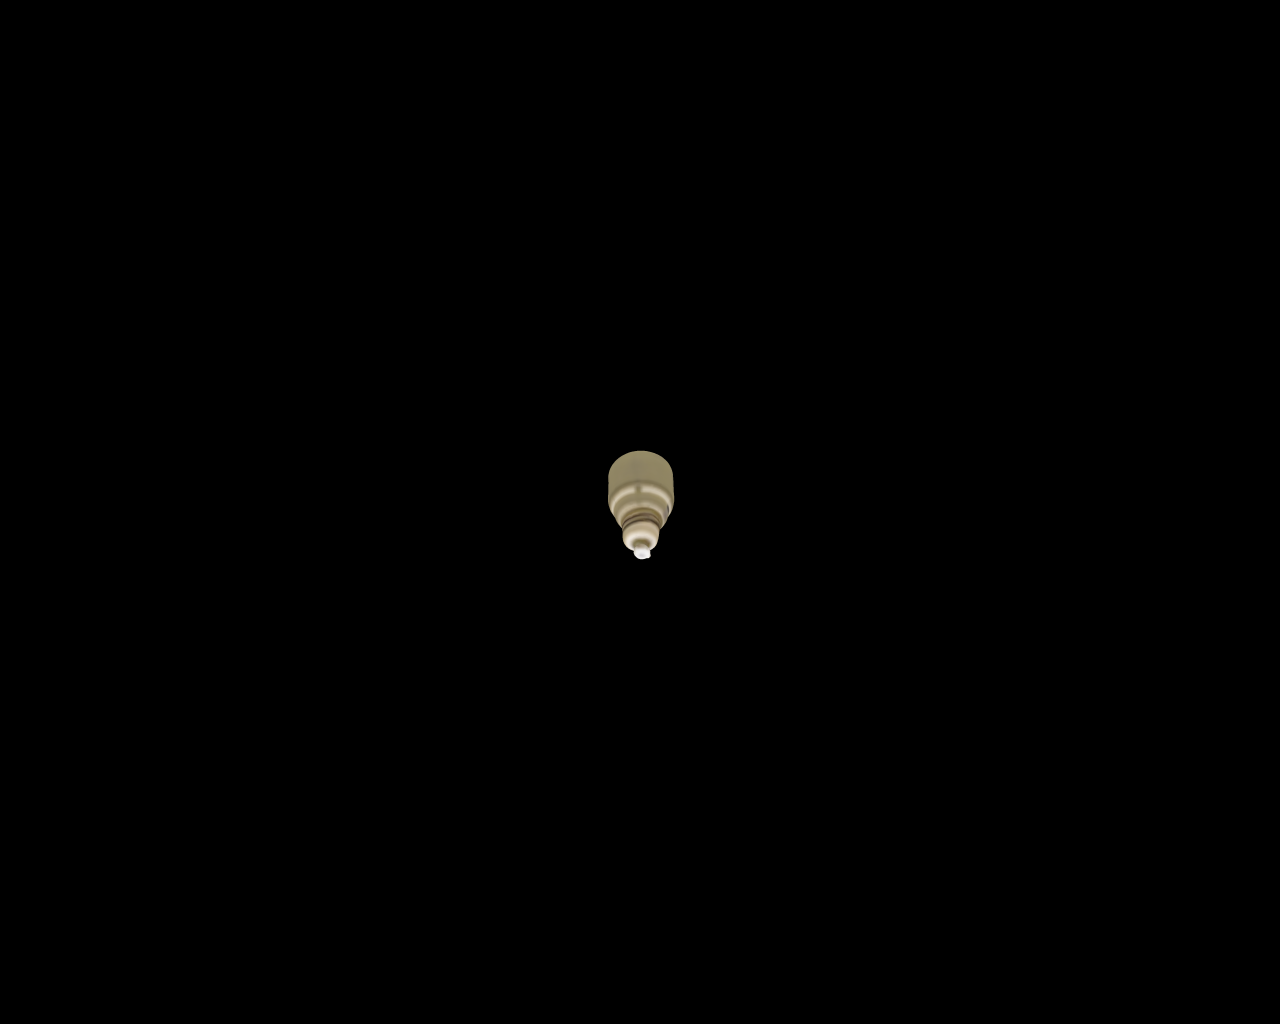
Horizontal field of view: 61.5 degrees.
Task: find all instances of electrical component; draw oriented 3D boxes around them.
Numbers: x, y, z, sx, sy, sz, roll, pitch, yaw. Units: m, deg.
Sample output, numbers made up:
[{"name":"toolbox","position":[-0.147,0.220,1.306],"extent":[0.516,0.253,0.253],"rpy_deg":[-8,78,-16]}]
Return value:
[{"name":"electrical component","position":[0.001,-0.003,0.650],"extent":[0.040,0.078,0.040],"rpy_deg":[0,-44,0]}]
